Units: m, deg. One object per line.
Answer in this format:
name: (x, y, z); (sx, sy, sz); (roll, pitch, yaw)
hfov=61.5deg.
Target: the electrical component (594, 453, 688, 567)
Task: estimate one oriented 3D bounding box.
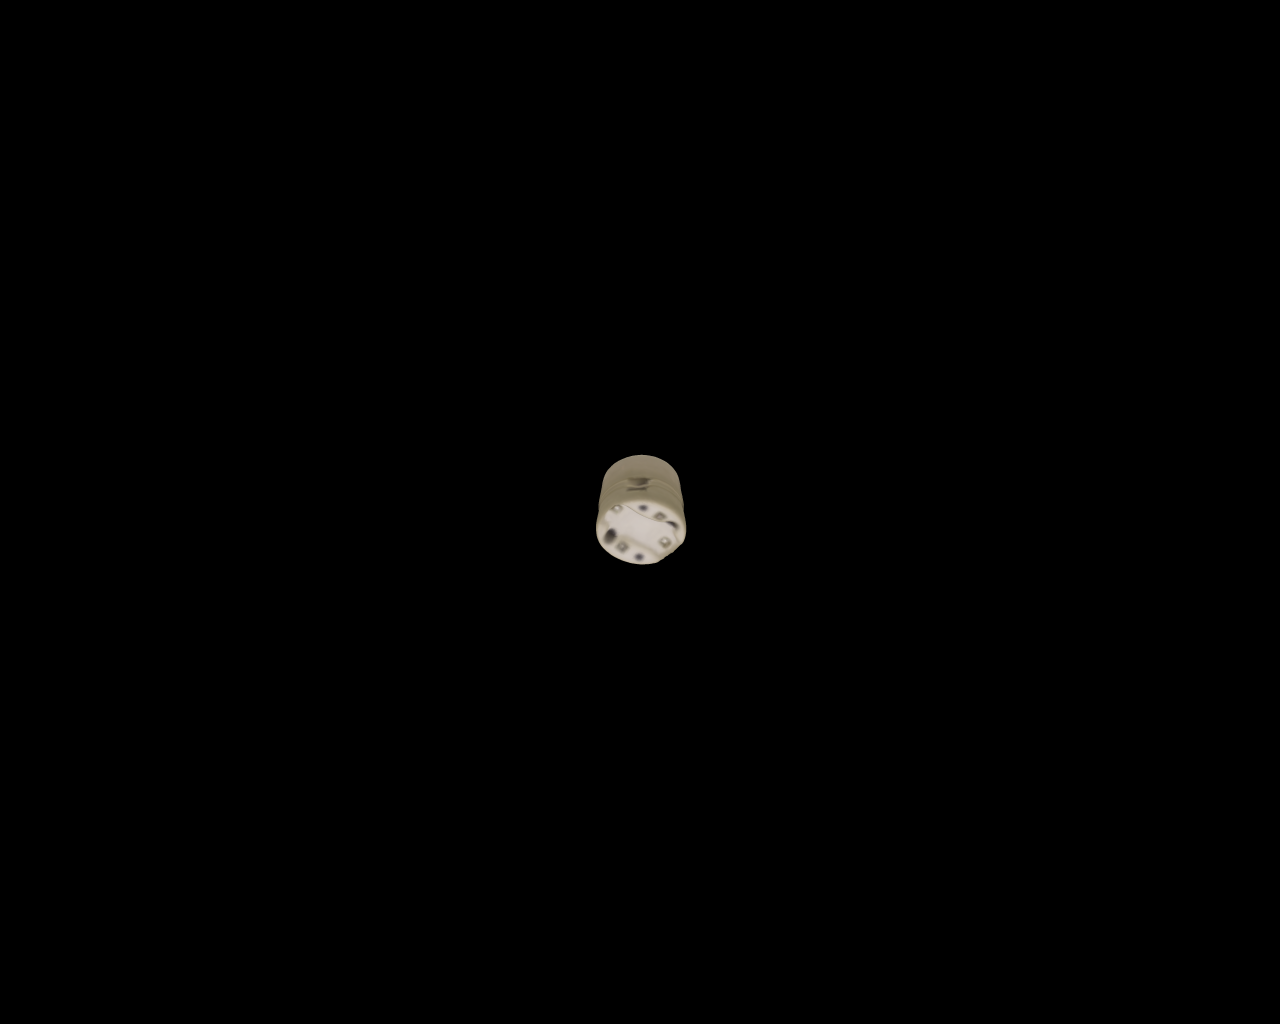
electrical component: (0.001, -0.003, 0.650); (0.055, 0.055, 0.047); (0, 41, 0)
